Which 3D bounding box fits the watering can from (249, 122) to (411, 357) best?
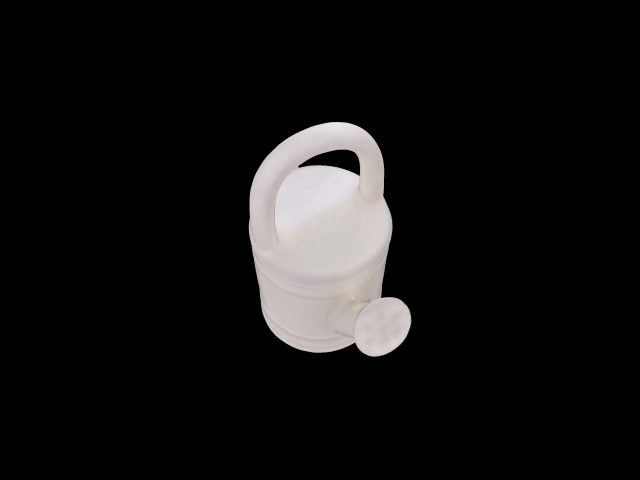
[{"bbox_3d":[0.006,0.001,0.401,0.172,0.194,0.101,37,64,22],"label":"watering can"}]
